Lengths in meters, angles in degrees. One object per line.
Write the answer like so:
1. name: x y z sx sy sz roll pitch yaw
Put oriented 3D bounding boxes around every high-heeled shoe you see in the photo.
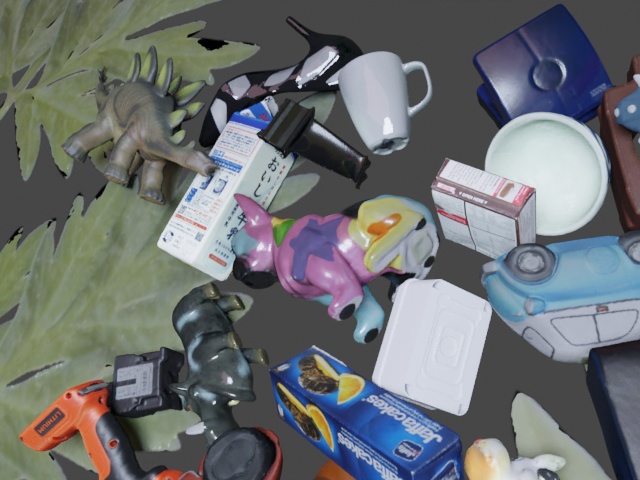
1. high-heeled shoe: -0.051 -0.186 0.742 0.145 0.086 0.248 44 110 3

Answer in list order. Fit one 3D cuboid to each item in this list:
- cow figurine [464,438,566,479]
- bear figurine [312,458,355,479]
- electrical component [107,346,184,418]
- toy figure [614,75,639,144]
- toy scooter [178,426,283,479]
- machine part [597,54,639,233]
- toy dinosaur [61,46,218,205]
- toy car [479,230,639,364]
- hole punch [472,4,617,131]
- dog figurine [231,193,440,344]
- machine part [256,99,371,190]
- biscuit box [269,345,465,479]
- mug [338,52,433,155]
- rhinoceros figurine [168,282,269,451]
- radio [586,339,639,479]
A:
1. cow figurine: 0.189 0.232 0.425 0.098 0.068 0.167 -6 55 -26
2. bear figurine: -0.012 0.272 0.473 0.120 0.132 0.195 17 81 57
3. electrical component: -0.227 0.177 0.659 0.119 0.047 0.075 -11 64 19
4. toy figure: 0.321 -0.105 0.425 0.155 0.057 0.064 0 62 30
5. toy scooter: -0.103 0.270 0.528 0.184 0.135 0.075 -42 55 -19
6. machine part: 0.369 -0.082 0.476 0.202 0.087 0.201 -10 65 19
7. toy dinosaur: -0.272 -0.179 0.790 0.472 0.105 0.198 27 82 42
8. toy car: 0.228 0.056 0.472 0.162 0.109 0.103 -8 71 17
9. hole punch: 0.236 -0.169 0.575 0.142 0.092 0.116 -29 63 7
10. dog figurine: -0.001 -0.002 0.601 0.219 0.108 0.191 38 88 35
11. machine part: 0.000 -0.114 0.650 0.139 0.039 0.084 34 63 2
12. biscuit box: 0.034 0.166 0.486 0.059 0.062 0.203 -21 23 -33
13. mug: 0.084 -0.162 0.651 0.110 0.080 0.107 -14 75 14
14. rhinoceros figurine: -0.124 0.140 0.612 0.112 0.073 0.190 -29 59 10
15. radio: 0.260 0.191 0.378 0.073 0.131 0.229 -15 63 18
